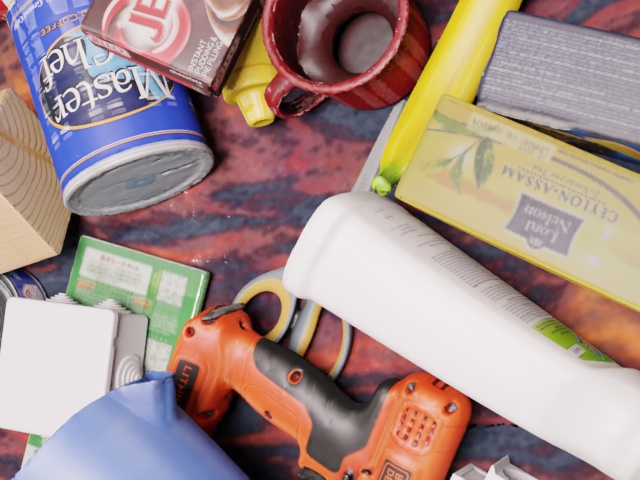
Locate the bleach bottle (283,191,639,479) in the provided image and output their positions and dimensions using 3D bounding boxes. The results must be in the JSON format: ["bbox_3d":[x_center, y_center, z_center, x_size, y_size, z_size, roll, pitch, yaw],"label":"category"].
[{"bbox_3d":[0.105,0.063,0.597,0.251,0.102,0.068,34,108,20],"label":"bleach bottle"}]

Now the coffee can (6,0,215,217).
[{"bbox_3d":[-0.142,-0.100,0.718,0.103,0.102,0.140,-25,77,17],"label":"coffee can"}]

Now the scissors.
[{"bbox_3d":[-0.005,0.001,0.702,0.096,0.016,0.202,10,89,20],"label":"scissors"}]

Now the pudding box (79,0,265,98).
[{"bbox_3d":[-0.081,-0.155,0.653,0.090,0.039,0.113,24,81,7],"label":"pudding box"}]

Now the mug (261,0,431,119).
[{"bbox_3d":[0.013,-0.120,0.671,0.117,0.081,0.093,-46,71,11],"label":"mug"}]

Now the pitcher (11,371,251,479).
[{"bbox_3d":[-0.068,0.206,0.604,0.243,0.149,0.144,42,63,9],"label":"pitcher"}]

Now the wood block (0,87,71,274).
[{"bbox_3d":[-0.287,-0.019,0.758,0.206,0.090,0.090,-18,41,19],"label":"wood block"}]

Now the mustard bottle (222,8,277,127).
[{"bbox_3d":[-0.062,-0.167,0.716,0.096,0.058,0.191,-23,78,37],"label":"mustard bottle"}]

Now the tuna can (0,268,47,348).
[{"bbox_3d":[-0.241,0.060,0.779,0.086,0.033,0.086,-2,85,22],"label":"tuna can"}]

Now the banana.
[{"bbox_3d":[0.087,-0.108,0.651,0.037,0.069,0.198,27,87,-3],"label":"banana"}]

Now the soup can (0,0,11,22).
[{"bbox_3d":[-0.221,-0.195,0.777,0.102,0.068,0.068,-3,84,20],"label":"soup can"}]

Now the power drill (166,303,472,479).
[{"bbox_3d":[-0.015,0.137,0.665,0.188,0.057,0.184,26,105,19],"label":"power drill"}]
